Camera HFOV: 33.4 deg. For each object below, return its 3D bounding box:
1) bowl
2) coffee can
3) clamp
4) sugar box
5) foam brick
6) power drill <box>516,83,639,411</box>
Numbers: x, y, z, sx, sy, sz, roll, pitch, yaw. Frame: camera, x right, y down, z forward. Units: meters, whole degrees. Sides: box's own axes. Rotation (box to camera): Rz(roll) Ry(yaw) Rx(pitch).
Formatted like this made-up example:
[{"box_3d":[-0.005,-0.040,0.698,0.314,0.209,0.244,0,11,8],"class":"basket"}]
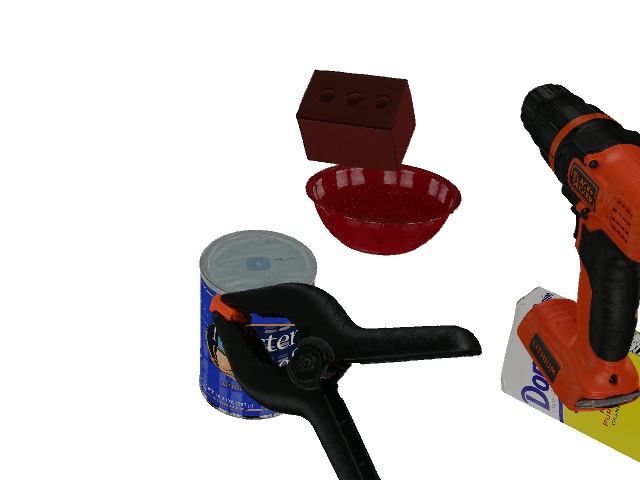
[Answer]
[{"box_3d":[0.063,-0.029,1.116,0.162,0.055,0.162,3,26,-2],"class":"bowl"},{"box_3d":[-0.059,0.076,0.967,0.103,0.140,0.103,3,35,-2],"class":"coffee can"},{"box_3d":[0.000,0.086,0.633,0.172,0.120,0.039,18,-10,31],"class":"clamp"},{"box_3d":[0.233,0.115,0.855,0.176,0.093,0.048,23,33,30],"class":"sugar box"},{"box_3d":[0.028,-0.092,0.824,0.078,0.053,0.051,8,-35,17],"class":"foam brick"},{"box_3d":[0.176,0.006,0.720,0.057,0.188,0.184,-9,35,-11],"class":"power drill"}]
